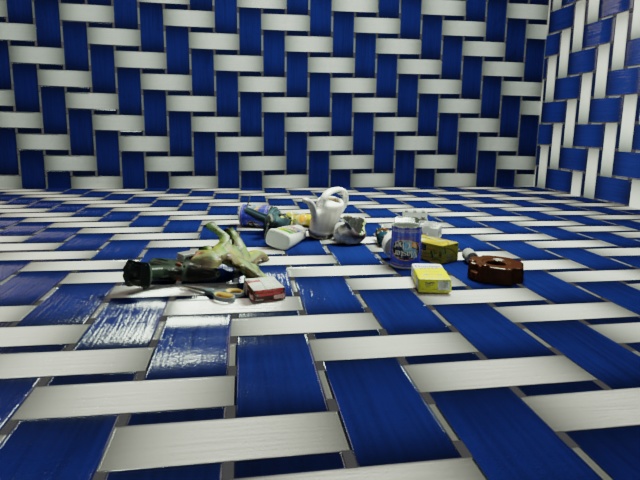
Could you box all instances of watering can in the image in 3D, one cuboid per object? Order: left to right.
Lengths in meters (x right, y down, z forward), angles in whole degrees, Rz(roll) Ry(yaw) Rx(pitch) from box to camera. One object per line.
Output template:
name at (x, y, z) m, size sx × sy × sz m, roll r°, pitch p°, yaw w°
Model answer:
watering can at (0.006, -0.104, 2.076) m, size 0.105 × 0.221 × 0.350 m, roll 27°, pitch 23°, yaw 27°

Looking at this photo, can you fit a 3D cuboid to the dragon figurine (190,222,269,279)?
dragon figurine at (-0.231, 0.070, 1.551) m, size 0.407 × 0.121 × 0.246 m, roll 18°, pitch 19°, yaw -50°

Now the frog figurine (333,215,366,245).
frog figurine at (0.106, -0.025, 2.055) m, size 0.139 × 0.124 × 0.156 m, roll -20°, pitch -14°, yaw -39°
